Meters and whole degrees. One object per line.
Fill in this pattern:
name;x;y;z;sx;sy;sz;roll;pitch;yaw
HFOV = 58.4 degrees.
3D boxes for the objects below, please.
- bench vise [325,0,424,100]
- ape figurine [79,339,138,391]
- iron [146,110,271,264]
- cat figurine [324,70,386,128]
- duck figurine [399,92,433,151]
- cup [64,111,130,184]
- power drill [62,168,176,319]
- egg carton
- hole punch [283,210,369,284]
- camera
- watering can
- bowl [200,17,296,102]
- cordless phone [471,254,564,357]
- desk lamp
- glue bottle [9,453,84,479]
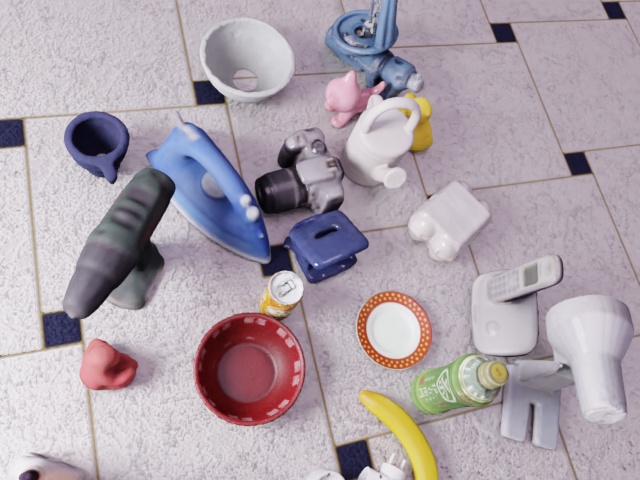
bench vise;0.118;-0.366;1.024;0.207;0.219;0.121;29;65;-2
ape figurine;-0.293;0.168;0.781;0.076;0.092;0.078;-25;77;-21
iron;-0.153;-0.081;0.887;0.119;0.141;0.258;-40;83;-24
cat figurine;0.058;-0.257;1.022;0.128;0.117;0.067;-14;73;-19
duck figurine;0.179;-0.223;1.057;0.078;0.086;0.104;-24;77;-21
cup;-0.334;-0.126;0.883;0.092;0.095;0.117;-21;76;-21
power drill;-0.265;0.023;0.780;0.075;0.208;0.230;21;66;-5
egg carton;0.229;-0.035;1.006;0.107;0.069;0.150;46;66;6
hole punch;0.008;0.003;0.923;0.109;0.091;0.101;-25;77;-21
camera;-0.039;-0.108;0.948;0.137;0.100;0.143;-17;74;-20
watering can;0.109;-0.169;0.959;0.101;0.194;0.173;-25;77;-21
bowl;-0.130;-0.305;1.016;0.168;0.074;0.167;5;68;-12
cordless phone;0.320;0.105;0.912;0.094;0.185;0.147;7;68;-11
desk lamp;0.382;0.206;0.873;0.118;0.213;0.203;16;66;-8
glue bottle;-0.332;0.281;0.683;0.078;0.173;0.037;25;65;-4
